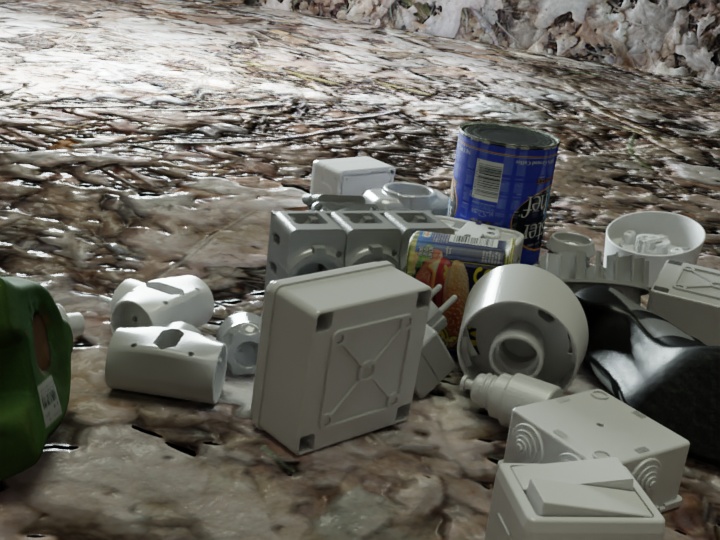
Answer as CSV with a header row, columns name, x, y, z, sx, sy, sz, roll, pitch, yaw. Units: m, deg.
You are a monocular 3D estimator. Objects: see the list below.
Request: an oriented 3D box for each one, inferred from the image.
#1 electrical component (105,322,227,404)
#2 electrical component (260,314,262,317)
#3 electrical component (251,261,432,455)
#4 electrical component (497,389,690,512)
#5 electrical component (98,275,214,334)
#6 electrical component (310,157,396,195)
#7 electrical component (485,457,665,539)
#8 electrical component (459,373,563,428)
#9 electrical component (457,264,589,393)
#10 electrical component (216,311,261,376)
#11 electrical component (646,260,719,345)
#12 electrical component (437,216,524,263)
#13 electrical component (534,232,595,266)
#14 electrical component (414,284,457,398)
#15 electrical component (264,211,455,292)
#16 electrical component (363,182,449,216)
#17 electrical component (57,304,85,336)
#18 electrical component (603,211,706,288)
name,x,y,z,sx,sy,sz,roll,pitch,yaw
electrical component,-0.134,0.062,0.777,0.077,0.043,0.079,8,20,4
electrical component,-0.042,0.050,0.846,0.065,0.044,0.044,25,26,30
electrical component,-0.013,0.057,0.734,0.109,0.108,0.056,-11,29,-41
electrical component,0.153,0.121,0.701,0.100,0.048,0.100,-7,24,-34
electrical component,-0.170,0.030,0.854,0.079,0.043,0.077,16,21,25
electrical component,-0.006,-0.093,1.224,0.096,0.061,0.061,-9,25,-38
electrical component,0.127,0.144,0.608,0.096,0.061,0.061,3,20,-11
electrical component,0.109,0.093,0.775,0.078,0.040,0.040,18,22,28
electrical component,0.121,0.052,0.812,0.099,0.099,0.064,12,27,13
electrical component,-0.089,0.052,0.820,0.043,0.043,0.062,2,20,-14
electrical component,0.318,0.039,0.971,0.109,0.056,0.109,14,21,20
electrical component,0.105,-0.011,1.036,0.095,0.059,0.054,13,20,16
electrical component,0.205,-0.005,1.059,0.066,0.055,0.048,14,21,18
electrical component,0.041,0.041,0.824,0.076,0.047,0.083,-43,45,-11
electrical component,0.000,0.000,0.925,0.150,0.089,0.062,-1,21,-22
electrical component,0.050,-0.058,1.147,0.095,0.059,0.054,-2,21,-23
electrical component,-0.235,0.043,0.798,0.048,0.048,0.062,24,19,40
electrical component,0.304,-0.020,1.121,0.099,0.064,0.099,6,20,-2
